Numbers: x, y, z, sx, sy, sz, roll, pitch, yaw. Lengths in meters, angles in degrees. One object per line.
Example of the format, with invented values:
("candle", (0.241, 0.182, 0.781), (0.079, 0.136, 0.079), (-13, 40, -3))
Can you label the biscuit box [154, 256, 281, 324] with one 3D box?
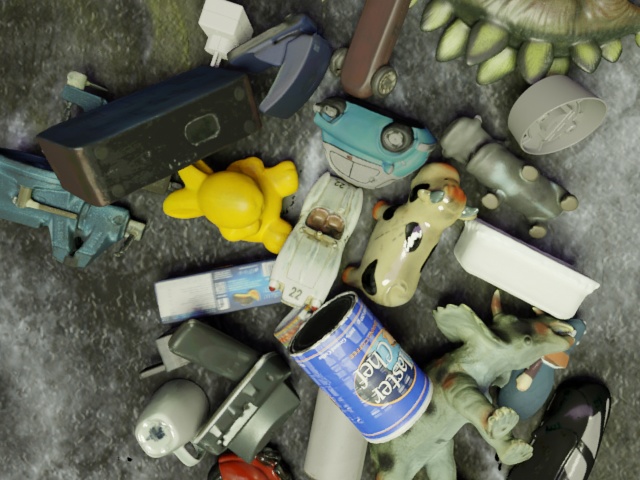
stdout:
("biscuit box", (-0.112, 0.062, 0.718), (0.203, 0.063, 0.059), (-11, 91, 2))

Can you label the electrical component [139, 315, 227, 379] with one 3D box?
("electrical component", (-0.188, 0.141, 0.719), (0.119, 0.075, 0.047), (-19, 92, 5))

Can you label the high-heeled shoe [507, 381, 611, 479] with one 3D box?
("high-heeled shoe", (0.329, 0.309, 0.720), (0.145, 0.086, 0.248), (-15, 111, -28))

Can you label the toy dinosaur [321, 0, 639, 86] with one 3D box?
("toy dinosaur", (0.240, -0.301, 0.676), (0.472, 0.105, 0.198), (21, 97, 12))

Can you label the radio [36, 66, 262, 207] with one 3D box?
("radio", (-0.188, -0.127, 0.622), (0.229, 0.131, 0.073), (-35, 128, -27))

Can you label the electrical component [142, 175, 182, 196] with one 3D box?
("electrical component", (-0.216, -0.094, 0.708), (0.021, 0.094, 0.063), (19, 93, 38))

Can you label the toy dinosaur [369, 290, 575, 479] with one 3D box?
("toy dinosaur", (0.140, 0.230, 0.682), (0.131, 0.192, 0.404), (31, 109, -31))

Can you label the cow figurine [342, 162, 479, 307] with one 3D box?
("cow figurine", (0.114, -0.008, 0.670), (0.085, 0.127, 0.195), (25, 93, -25))

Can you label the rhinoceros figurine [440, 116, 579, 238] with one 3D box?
("rhinoceros figurine", (0.238, -0.085, 0.680), (0.190, 0.112, 0.073), (33, 123, -12))

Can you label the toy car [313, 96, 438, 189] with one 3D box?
("toy car", (0.062, -0.119, 0.689), (0.162, 0.109, 0.102), (22, 110, 10))

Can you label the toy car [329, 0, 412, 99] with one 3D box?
("toy car", (0.080, -0.274, 0.663), (0.089, 0.053, 0.202), (36, 114, 36))

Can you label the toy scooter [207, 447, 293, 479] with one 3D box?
("toy scooter", (-0.058, 0.349, 0.718), (0.135, 0.075, 0.183), (-29, 93, 2))

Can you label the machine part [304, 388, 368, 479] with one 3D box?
("machine part", (0.032, 0.223, 0.702), (0.079, 0.079, 0.243), (12, 85, 2))

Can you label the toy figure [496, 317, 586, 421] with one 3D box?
("toy figure", (0.290, 0.162, 0.704), (0.058, 0.064, 0.154), (32, 93, 9))

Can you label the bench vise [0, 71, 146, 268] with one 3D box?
("bench vise", (-0.322, -0.092, 0.697), (0.224, 0.129, 0.240), (19, 96, -1))

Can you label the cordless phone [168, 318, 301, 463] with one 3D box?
("cordless phone", (-0.130, 0.185, 0.669), (0.184, 0.089, 0.146), (39, 92, -35))

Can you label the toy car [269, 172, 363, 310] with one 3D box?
("toy car", (-0.001, -0.002, 0.671), (0.073, 0.056, 0.202), (25, 53, -2))

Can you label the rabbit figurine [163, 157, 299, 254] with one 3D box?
("rabbit figurine", (-0.105, -0.057, 0.661), (0.162, 0.173, 0.121), (19, 96, -3))

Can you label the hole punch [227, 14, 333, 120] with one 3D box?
("hole punch", (-0.037, -0.215, 0.678), (0.116, 0.142, 0.092), (-26, 89, 16))

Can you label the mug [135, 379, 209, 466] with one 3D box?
("mug", (-0.193, 0.248, 0.704), (0.081, 0.107, 0.109), (-27, 88, 4))
